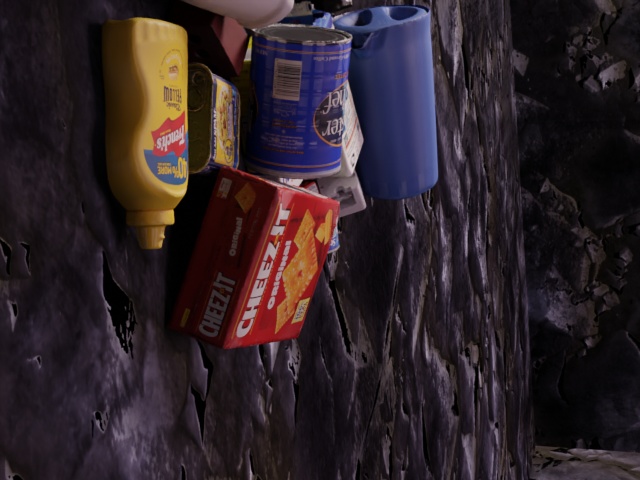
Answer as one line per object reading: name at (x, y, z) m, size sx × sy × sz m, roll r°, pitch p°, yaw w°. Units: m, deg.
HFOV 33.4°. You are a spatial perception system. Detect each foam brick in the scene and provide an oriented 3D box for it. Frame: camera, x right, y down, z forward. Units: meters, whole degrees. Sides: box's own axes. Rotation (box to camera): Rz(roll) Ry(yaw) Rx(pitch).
foam brick at (-0.109, -0.199, 1.030) m, size 0.078 × 0.053 × 0.051 m, roll 60°, pitch 35°, yaw -54°

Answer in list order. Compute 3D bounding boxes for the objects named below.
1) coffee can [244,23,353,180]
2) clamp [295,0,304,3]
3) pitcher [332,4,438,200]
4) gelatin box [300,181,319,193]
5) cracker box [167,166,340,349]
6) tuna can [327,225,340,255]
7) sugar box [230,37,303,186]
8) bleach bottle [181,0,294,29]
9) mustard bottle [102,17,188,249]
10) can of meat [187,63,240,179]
coffee can at (-0.024, -0.144, 1.096) m, size 0.102 × 0.103 × 0.140 m, roll -45°, pitch 143°, yaw -64°
clamp at (-0.043, -0.363, 1.226) m, size 0.164 × 0.036 × 0.210 m, roll -55°, pitch 141°, yaw -80°
pitcher at (0.095, -0.186, 1.411) m, size 0.145 × 0.149 × 0.243 m, roll -140°, pitch -143°, yaw -60°
gelatin box at (-0.016, -0.024, 1.325) m, size 0.073 × 0.030 × 0.089 m, roll -38°, pitch 110°, yaw -70°
cracker box at (-0.058, 0.021, 1.089) m, size 0.213 × 0.072 × 0.164 m, roll 7°, pitch 102°, yaw -73°
tuna can at (-0.021, -0.004, 1.244) m, size 0.086 × 0.086 × 0.034 m, roll -39°, pitch 125°, yaw -66°
sugar box at (-0.056, -0.135, 1.201) m, size 0.093 × 0.048 × 0.176 m, roll -60°, pitch 144°, yaw -53°
bleach bottle at (-0.125, -0.247, 0.897) m, size 0.250 × 0.068 × 0.102 m, roll -1°, pitch 80°, yaw -54°
mustard bottle at (-0.147, -0.088, 0.910) m, size 0.096 × 0.058 × 0.191 m, roll -10°, pitch 100°, yaw -71°
can of meat at (-0.114, -0.110, 1.011) m, size 0.083 × 0.057 × 0.102 m, roll 7°, pitch 84°, yaw -73°
